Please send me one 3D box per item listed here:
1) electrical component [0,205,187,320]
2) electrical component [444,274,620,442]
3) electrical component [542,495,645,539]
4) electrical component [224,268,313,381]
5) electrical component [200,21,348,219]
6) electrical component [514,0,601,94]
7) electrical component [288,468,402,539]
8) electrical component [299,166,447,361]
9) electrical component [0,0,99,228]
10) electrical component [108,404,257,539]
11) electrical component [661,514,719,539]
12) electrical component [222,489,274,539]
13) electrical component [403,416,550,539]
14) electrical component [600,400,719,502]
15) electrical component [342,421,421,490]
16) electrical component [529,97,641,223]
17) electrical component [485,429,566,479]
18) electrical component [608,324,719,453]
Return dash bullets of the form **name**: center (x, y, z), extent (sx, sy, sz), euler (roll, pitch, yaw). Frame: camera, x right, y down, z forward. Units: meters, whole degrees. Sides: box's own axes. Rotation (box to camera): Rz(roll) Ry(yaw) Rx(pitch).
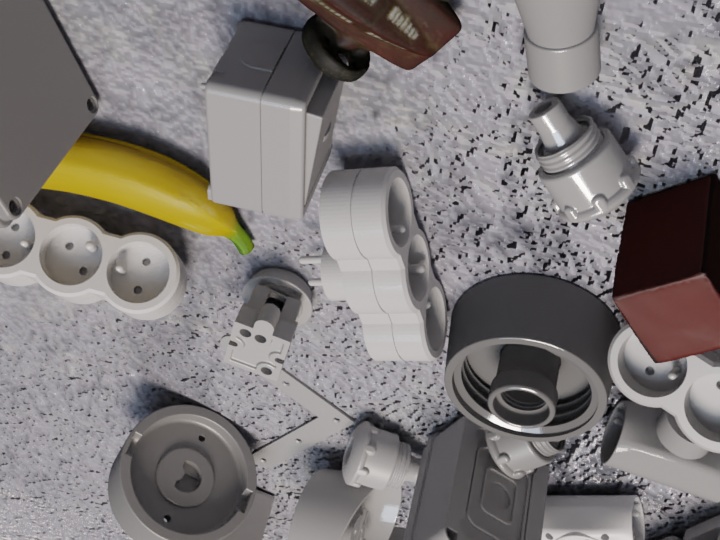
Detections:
- **electrical component**: center (-0.181, -0.004, 0.704), extent (0.138, 0.052, 0.073), euler (15, 171, 0)
- **electrical component**: center (0.103, 0.062, 0.660), extent (0.108, 0.060, 0.108), euler (10, 137, 10)
- **electrical component**: center (0.170, 0.198, 0.790), extent (0.077, 0.044, 0.079), euler (-6, 132, 26)
- **electrical component**: center (-0.058, 0.032, 0.693), extent (0.048, 0.055, 0.066), euler (21, 138, -1)
- **electrical component**: center (-0.044, -0.073, 0.573), extent (0.061, 0.061, 0.096), euler (13, 137, 8)
- **electrical component**: center (0.092, -0.114, 0.496), extent (0.044, 0.044, 0.065), euler (2, 140, 18)
- **electrical component**: center (-0.013, 0.200, 0.824), extent (0.064, 0.099, 0.099), euler (9, 137, 20)
- **electrical component**: center (0.000, 0.000, 0.640), extent (0.074, 0.052, 0.138), euler (-2, 134, 22)
- **electrical component**: center (-0.206, -0.096, 0.575), extent (0.056, 0.108, 0.108), euler (0, 134, 24)
- **electrical component**: center (-0.141, 0.164, 0.827), extent (0.108, 0.108, 0.060), euler (31, 143, -13)
- **electrical component**: center (0.287, 0.269, 0.775), extent (0.186, 0.060, 0.105), euler (47, 130, -4)
- **electrical component**: center (-0.123, 0.246, 0.901), extent (0.056, 0.108, 0.108), euler (23, 138, -8)
- **electrical component**: center (0.079, 0.165, 0.738), extent (0.078, 0.113, 0.057), euler (32, 133, -14)
- **electrical component**: center (0.203, 0.105, 0.680), extent (0.077, 0.044, 0.079), euler (19, 138, 1)
- **electrical component**: center (0.021, 0.140, 0.786), extent (0.062, 0.048, 0.048), euler (18, 138, -8)
- **electrical component**: center (0.109, -0.058, 0.546), extent (0.048, 0.048, 0.062), euler (-22, 117, 36)
- **electrical component**: center (0.118, 0.109, 0.717), extent (0.062, 0.048, 0.048), euler (-28, 120, 31)
- **electrical component**: center (0.215, 0.070, 0.622), extent (0.138, 0.074, 0.052), euler (35, 113, 19)
